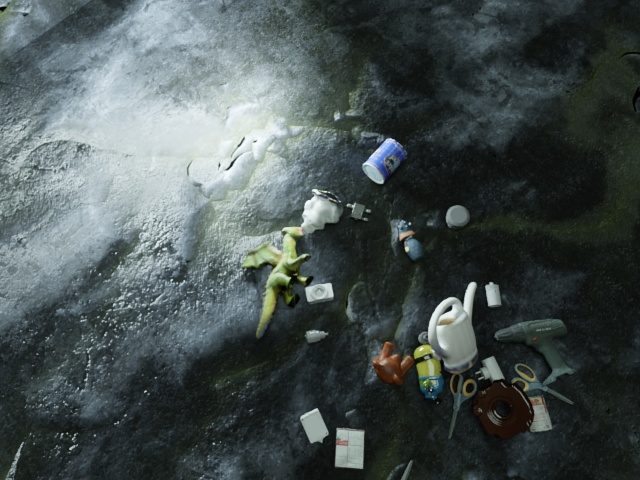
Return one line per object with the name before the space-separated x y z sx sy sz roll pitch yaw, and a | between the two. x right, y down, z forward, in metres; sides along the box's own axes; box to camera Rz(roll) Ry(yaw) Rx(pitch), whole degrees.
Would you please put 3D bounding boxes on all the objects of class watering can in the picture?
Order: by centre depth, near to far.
watering can | 0.455 0.286 1.667 0.352 0.103 0.223 -26 101 -45

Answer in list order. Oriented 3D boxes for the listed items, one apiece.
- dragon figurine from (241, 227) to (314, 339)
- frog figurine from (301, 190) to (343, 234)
dragon figurine | -0.170 0.118 1.805 0.245 0.119 0.415 28 70 30
frog figurine | 0.006 -0.094 1.877 0.137 0.124 0.157 23 108 2
